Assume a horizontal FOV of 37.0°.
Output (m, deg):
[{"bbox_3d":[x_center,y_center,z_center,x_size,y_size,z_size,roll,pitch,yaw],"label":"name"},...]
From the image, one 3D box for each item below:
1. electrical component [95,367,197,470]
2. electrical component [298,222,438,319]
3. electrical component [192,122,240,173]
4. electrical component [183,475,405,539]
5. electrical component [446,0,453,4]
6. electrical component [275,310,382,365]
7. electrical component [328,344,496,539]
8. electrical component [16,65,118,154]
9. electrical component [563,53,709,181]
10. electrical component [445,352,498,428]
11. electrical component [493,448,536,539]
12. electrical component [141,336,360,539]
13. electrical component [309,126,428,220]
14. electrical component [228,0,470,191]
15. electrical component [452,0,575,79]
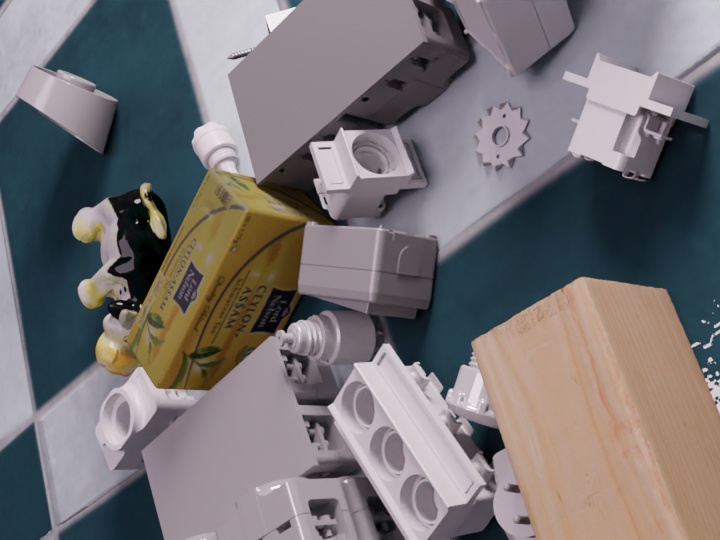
[{"bbox_3d":[-0.193,0.133,0.959,0.089,0.056,0.050,-52,52,27],"label":"electrical component"},{"bbox_3d":[0.000,0.000,0.780,0.096,0.062,0.061,5,88,46],"label":"electrical component"},{"bbox_3d":[-0.121,-0.099,0.937,0.035,0.035,0.061,-50,55,28],"label":"electrical component"},{"bbox_3d":[-0.063,0.208,0.780,0.186,0.105,0.060,-39,58,34],"label":"electrical component"},{"bbox_3d":[0.068,-0.218,0.721,0.043,0.079,0.077,44,132,24],"label":"electrical component"},{"bbox_3d":[-0.025,0.050,0.790,0.040,0.078,0.040,-3,86,59],"label":"electrical component"},{"bbox_3d":[0.039,0.119,0.717,0.121,0.063,0.078,55,128,35],"label":"electrical component"},{"bbox_3d":[-0.294,-0.163,1.080,0.099,0.099,0.064,30,99,44],"label":"electrical component"},{"bbox_3d":[0.161,-0.090,0.647,0.081,0.042,0.063,32,109,44],"label":"electrical component"},{"bbox_3d":[0.086,0.069,0.697,0.048,0.048,0.062,15,86,45],"label":"electrical component"},{"bbox_3d":[0.104,0.141,0.642,0.044,0.079,0.077,-25,65,22],"label":"electrical component"},{"bbox_3d":[-0.086,0.147,0.845,0.186,0.060,0.105,-41,57,33],"label":"electrical component"},{"bbox_3d":[0.002,-0.069,0.784,0.063,0.081,0.042,124,134,-54],"label":"electrical component"},{"bbox_3d":[-0.011,-0.152,0.815,0.186,0.060,0.105,-35,60,36],"label":"electrical component"},{"bbox_3d":[0.098,-0.177,0.697,0.061,0.096,0.061,-38,54,2],"label":"electrical component"}]
